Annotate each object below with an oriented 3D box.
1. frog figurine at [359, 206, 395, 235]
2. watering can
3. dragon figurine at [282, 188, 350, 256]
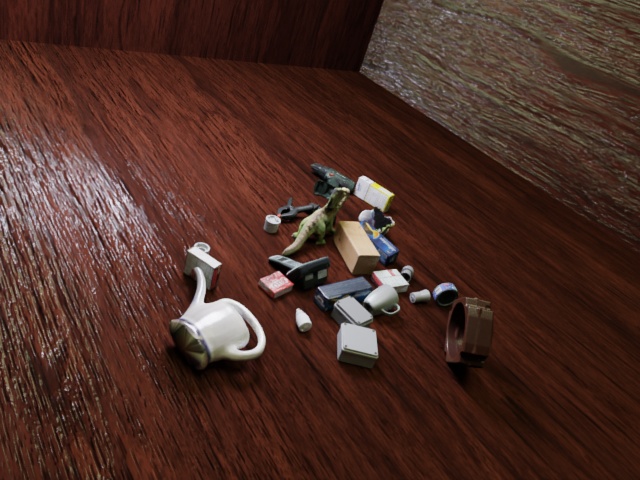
[{"bbox_3d":[0.221,-0.074,2.121,0.137,0.123,0.159,20,-5,-15],"label":"frog figurine"},{"bbox_3d":[-0.302,0.211,1.373,0.352,0.102,0.226,39,37,27],"label":"watering can"},{"bbox_3d":[0.006,-0.095,1.891,0.123,0.238,0.417,32,31,10],"label":"dragon figurine"}]
